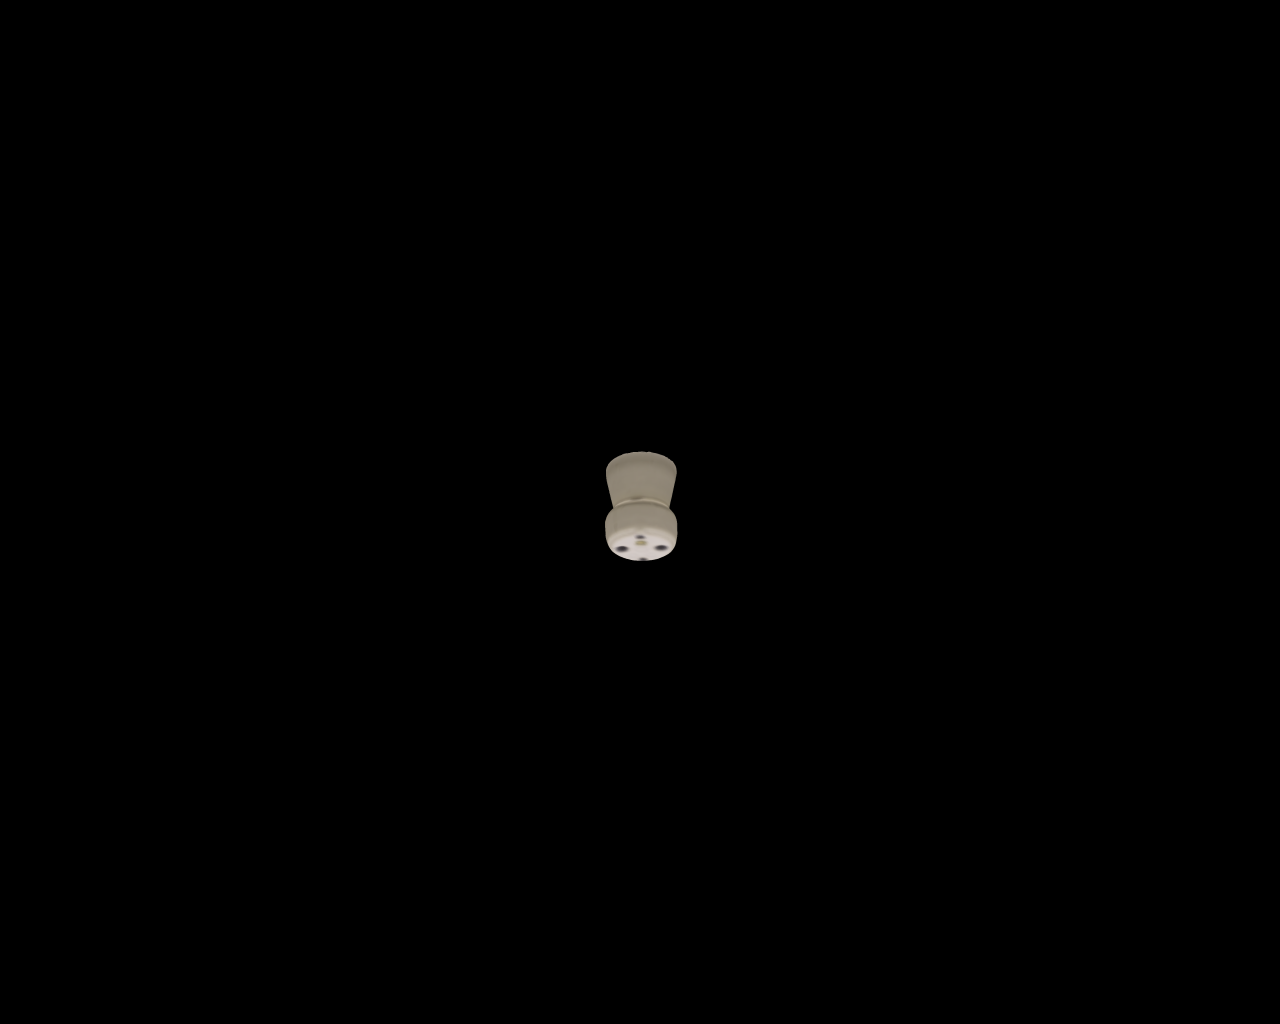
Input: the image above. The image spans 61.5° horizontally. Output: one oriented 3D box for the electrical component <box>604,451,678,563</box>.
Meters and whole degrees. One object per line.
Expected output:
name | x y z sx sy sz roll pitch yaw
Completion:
electrical component | 0.001 -0.003 0.650 0.045 0.055 0.044 0 -28 0
